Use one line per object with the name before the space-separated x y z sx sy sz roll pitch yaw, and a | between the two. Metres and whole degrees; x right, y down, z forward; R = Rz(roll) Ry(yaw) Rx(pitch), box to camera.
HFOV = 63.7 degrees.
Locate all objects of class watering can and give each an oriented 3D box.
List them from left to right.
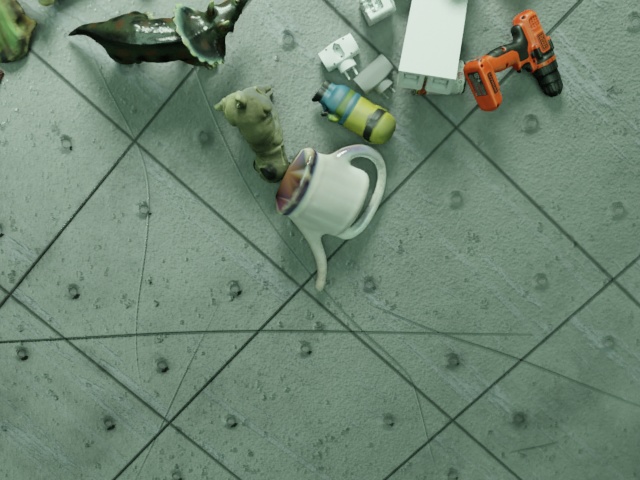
watering can | 0.003 -0.055 1.097 0.223 0.106 0.344 21 106 -24

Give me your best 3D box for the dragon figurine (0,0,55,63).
dragon figurine | -0.705 -0.480 1.056 0.407 0.124 0.240 -18 109 22
